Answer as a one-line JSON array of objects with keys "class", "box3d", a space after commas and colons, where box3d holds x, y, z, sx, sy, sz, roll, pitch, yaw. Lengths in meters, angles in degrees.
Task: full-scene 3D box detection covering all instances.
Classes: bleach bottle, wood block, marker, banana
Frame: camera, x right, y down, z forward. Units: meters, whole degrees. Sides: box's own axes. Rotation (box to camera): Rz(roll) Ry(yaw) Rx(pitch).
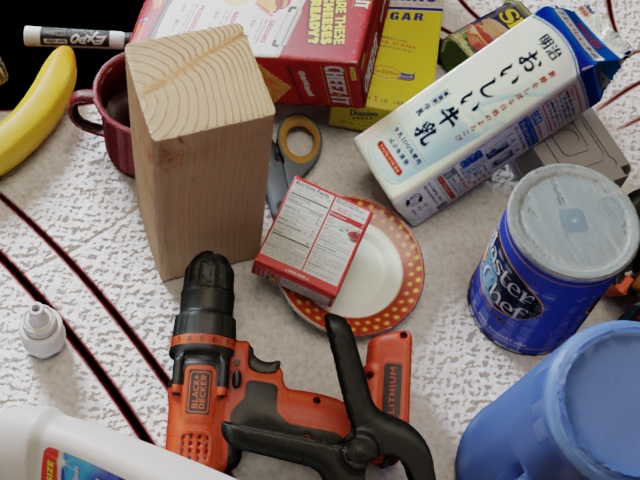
[{"class": "bleach bottle", "box3d": [-0.149, 0.190, 0.763, 0.251, 0.068, 0.103, 19, 104, 12]}, {"class": "wood block", "box3d": [-0.096, -0.062, 0.839, 0.090, 0.206, 0.090, -14, 62, -14]}, {"class": "marker", "box3d": [-0.217, -0.190, 1.007, 0.121, 0.020, 0.020, 2, 60, -6]}, {"class": "banana", "box3d": [-0.273, -0.101, 0.938, 0.070, 0.037, 0.197, 38, 63, 14]}]

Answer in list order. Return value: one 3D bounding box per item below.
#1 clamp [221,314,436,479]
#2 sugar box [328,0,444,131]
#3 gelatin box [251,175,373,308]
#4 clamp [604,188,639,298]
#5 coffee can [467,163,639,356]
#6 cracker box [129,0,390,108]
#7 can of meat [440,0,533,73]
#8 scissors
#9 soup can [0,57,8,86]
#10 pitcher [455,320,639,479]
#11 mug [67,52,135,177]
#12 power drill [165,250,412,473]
[{"class": "clamp", "box3d": [0.028, 0.139, 0.768, 0.171, 0.039, 0.120, 36, 91, -6]}, {"class": "sugar box", "box3d": [0.066, -0.182, 1.021, 0.093, 0.048, 0.176, 10, 61, -1]}, {"class": "gelatin box", "box3d": [-0.006, 0.001, 0.881, 0.073, 0.030, 0.089, 24, 63, 1]}, {"class": "clamp", "box3d": [0.328, -0.017, 0.948, 0.164, 0.036, 0.209, 42, 72, -8]}, {"class": "coffee can", "box3d": [0.184, 0.019, 0.863, 0.102, 0.140, 0.103, 3, 60, -5]}, {"class": "cracker box", "box3d": [-0.050, -0.207, 0.980, 0.214, 0.072, 0.164, 6, 59, 14]}, {"class": "can of meat", "box3d": [0.176, -0.171, 1.021, 0.083, 0.057, 0.102, -31, 68, -19]}, {"class": "scissors", "box3d": [-0.019, -0.037, 0.944, 0.096, 0.016, 0.202, -18, 70, -22]}, {"class": "soup can", "box3d": [-0.335, -0.135, 0.934, 0.068, 0.068, 0.102, 37, 64, 14]}, {"class": "pitcher", "box3d": [0.169, 0.147, 0.729, 0.145, 0.243, 0.149, 10, 67, 1]}, {"class": "mug", "box3d": [-0.160, -0.107, 0.929, 0.117, 0.081, 0.093, 3, 60, -6]}, {"class": "power drill", "box3d": [-0.024, 0.102, 0.830, 0.187, 0.057, 0.184, 4, 72, -2]}]
